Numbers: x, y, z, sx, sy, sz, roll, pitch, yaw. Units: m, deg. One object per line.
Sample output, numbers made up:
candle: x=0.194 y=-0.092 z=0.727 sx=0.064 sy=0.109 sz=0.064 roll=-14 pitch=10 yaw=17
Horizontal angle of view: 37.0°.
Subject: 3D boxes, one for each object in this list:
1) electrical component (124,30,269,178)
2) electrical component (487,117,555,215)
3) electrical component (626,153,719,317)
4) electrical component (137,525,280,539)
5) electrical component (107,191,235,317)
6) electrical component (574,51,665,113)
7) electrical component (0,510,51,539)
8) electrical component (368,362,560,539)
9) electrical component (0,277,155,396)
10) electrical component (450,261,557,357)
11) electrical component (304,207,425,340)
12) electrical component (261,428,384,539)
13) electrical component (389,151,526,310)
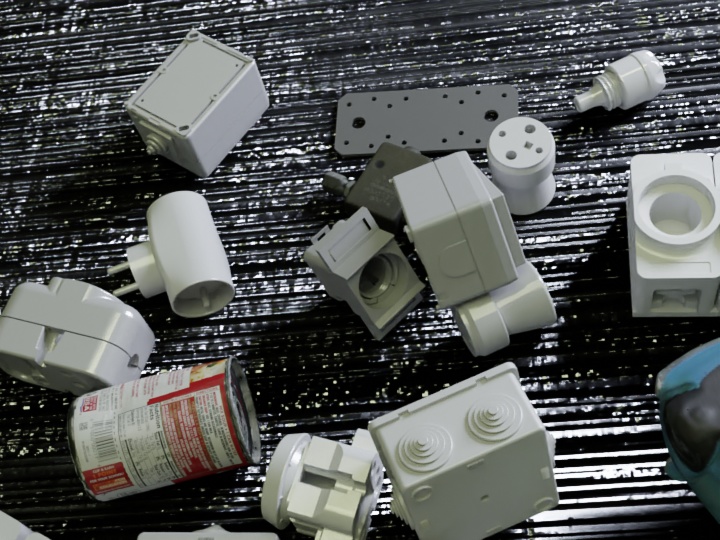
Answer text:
electrical component: x=-0.120 y=-0.114 z=0.784 sx=0.062 sy=0.061 sz=0.096 roll=29 pitch=69 yaw=24
electrical component: x=0.108 y=-0.070 z=0.720 sx=0.045 sy=0.055 sz=0.045 roll=-4 pitch=60 yaw=8
electrical component: x=0.245 y=-0.024 z=0.665 sx=0.150 sy=0.061 sz=0.089 roll=-1 pitch=60 yaw=10
electrical component: x=-0.086 y=0.196 z=0.609 sx=0.100 sy=0.048 sz=0.099 roll=-2 pitch=59 yaw=8
electrical component: x=-0.133 y=-0.004 z=0.733 sx=0.079 sy=0.044 sz=0.077 roll=-21 pitch=59 yaw=-2
electrical component: x=0.180 y=-0.128 z=0.753 sx=0.061 sy=0.035 sz=0.035 roll=-24 pitch=59 yaw=-2
electrical component: x=-0.233 y=0.233 z=0.606 sx=0.105 sy=0.060 sz=0.186 roll=22 pitch=67 yaw=21
electrical component: x=0.061 y=0.110 z=0.602 sx=0.100 sy=0.099 sz=0.048 roll=-23 pitch=46 yaw=-3
electrical component: x=-0.188 y=0.045 z=0.709 sx=0.095 sy=0.053 sz=0.059 roll=12 pitch=63 yaw=16
electrical component: x=0.089 y=0.025 z=0.676 sx=0.055 sy=0.045 sz=0.045 roll=-24 pitch=59 yaw=-3
electrical component: x=0.000 y=0.000 z=0.691 sx=0.042 sy=0.081 sz=0.064 roll=-43 pitch=34 yaw=-16
electrical component: x=-0.022 y=0.128 z=0.630 sx=0.057 sy=0.058 sz=0.078 roll=13 pitch=63 yaw=14
electrical component: x=0.060 y=-0.031 z=0.676 sx=0.061 sy=0.061 sz=0.096 roll=-21 pitch=28 yaw=4
